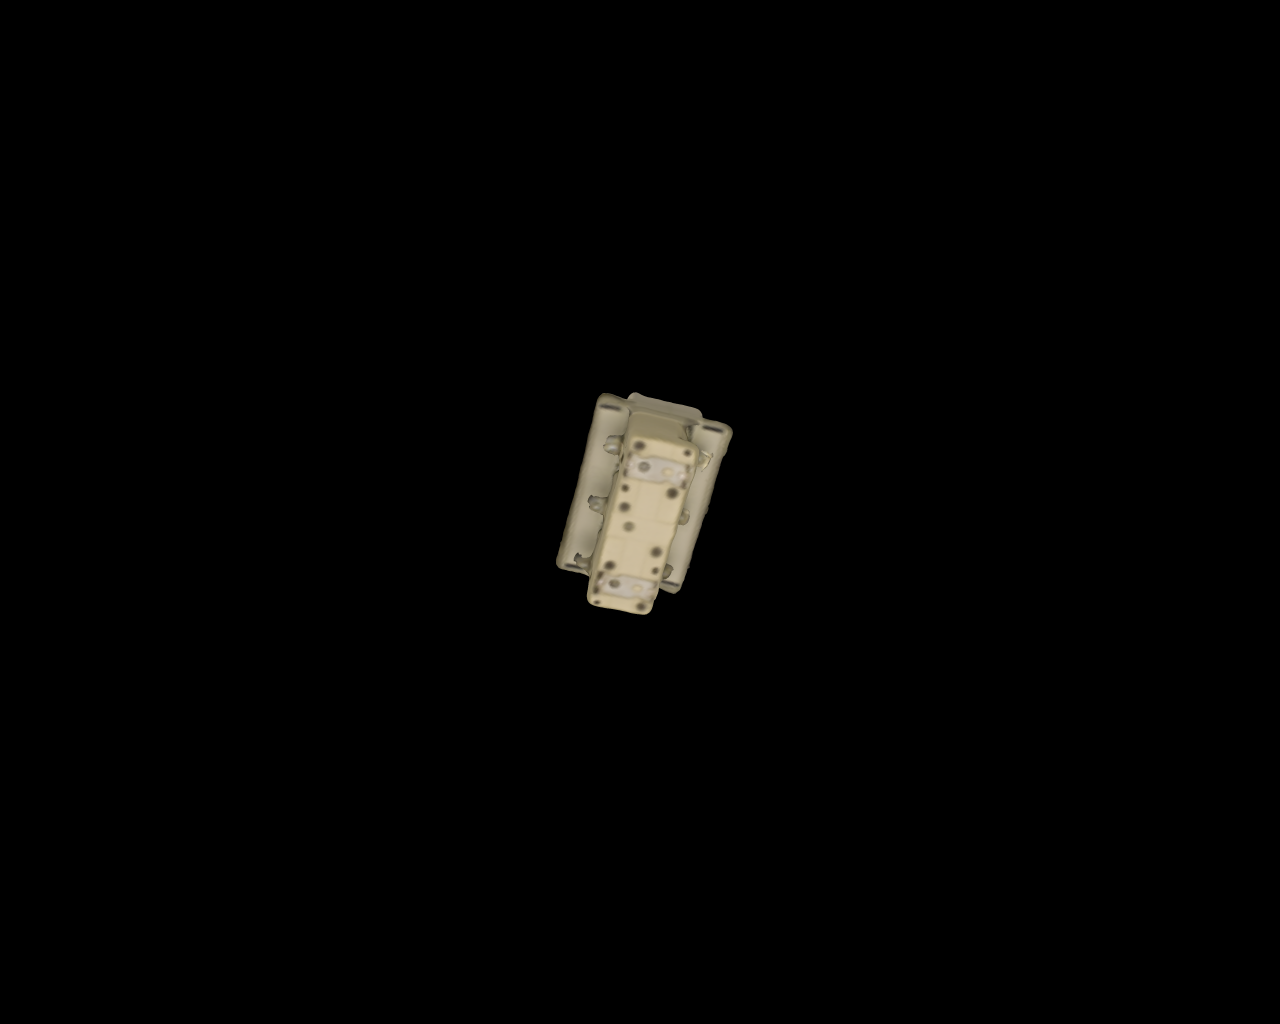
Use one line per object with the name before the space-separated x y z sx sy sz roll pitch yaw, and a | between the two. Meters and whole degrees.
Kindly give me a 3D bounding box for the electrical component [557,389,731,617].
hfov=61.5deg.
electrical component | 0.001 -0.003 0.650 0.079 0.121 0.063 13 28 -7
